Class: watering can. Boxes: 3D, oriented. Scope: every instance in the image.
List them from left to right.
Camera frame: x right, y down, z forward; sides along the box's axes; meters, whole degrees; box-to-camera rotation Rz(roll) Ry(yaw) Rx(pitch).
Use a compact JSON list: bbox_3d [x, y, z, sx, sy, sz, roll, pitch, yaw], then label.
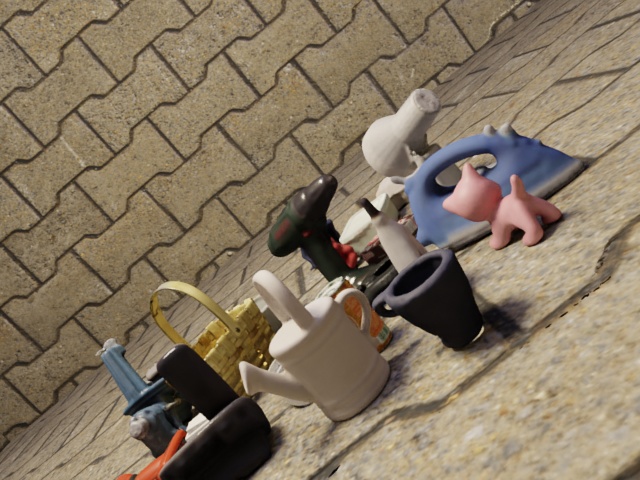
[{"bbox_3d":[-0.018,0.119,0.682,0.173,0.194,0.100,-47,12,-35],"label":"watering can"}]

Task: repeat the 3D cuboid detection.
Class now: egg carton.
[{"bbox_3d":[0.200,-0.130,1.331,0.150,0.069,0.107,-36,11,24],"label":"egg carton"}]

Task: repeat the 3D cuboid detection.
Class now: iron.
[{"bbox_3d":[0.232,-0.095,0.847,0.257,0.141,0.119,-33,12,34],"label":"iron"}]

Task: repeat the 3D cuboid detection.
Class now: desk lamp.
[{"bbox_3d":[0.201,-0.163,1.052,0.118,0.213,0.202,-46,12,-31],"label":"desk lamp"}]

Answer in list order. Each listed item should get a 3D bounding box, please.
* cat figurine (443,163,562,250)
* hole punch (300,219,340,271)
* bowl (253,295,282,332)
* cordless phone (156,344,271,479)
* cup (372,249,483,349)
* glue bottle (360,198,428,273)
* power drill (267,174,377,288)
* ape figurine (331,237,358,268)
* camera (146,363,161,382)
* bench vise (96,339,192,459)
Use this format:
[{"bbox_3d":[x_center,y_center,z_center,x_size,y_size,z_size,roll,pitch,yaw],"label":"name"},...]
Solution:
[{"bbox_3d":[0.225,-0.050,0.745,0.067,0.118,0.127,-44,11,-23],"label":"cat figurine"},{"bbox_3d":[0.000,0.011,1.390,0.109,0.091,0.101,-42,10,-13],"label":"hole punch"},{"bbox_3d":[-0.119,0.171,1.177,0.167,0.075,0.167,-39,10,9],"label":"bowl"},{"bbox_3d":[-0.164,0.235,0.740,0.148,0.185,0.094,-42,10,-13],"label":"cordless phone"},{"bbox_3d":[0.123,0.077,0.632,0.117,0.095,0.092,-33,12,34],"label":"cup"},{"bbox_3d":[0.109,0.012,0.744,0.037,0.173,0.078,-36,11,22],"label":"glue bottle"},{"bbox_3d":[0.010,0.004,1.043,0.229,0.208,0.076,-30,14,45],"label":"power drill"},{"bbox_3d":[0.031,0.032,1.178,0.077,0.092,0.076,-37,10,15],"label":"ape figurine"},{"bbox_3d":[-0.339,0.327,1.227,0.143,0.101,0.136,-43,10,-14],"label":"camera"},{"bbox_3d":[-0.314,0.271,1.033,0.122,0.220,0.207,-43,11,-16],"label":"bench vise"}]
